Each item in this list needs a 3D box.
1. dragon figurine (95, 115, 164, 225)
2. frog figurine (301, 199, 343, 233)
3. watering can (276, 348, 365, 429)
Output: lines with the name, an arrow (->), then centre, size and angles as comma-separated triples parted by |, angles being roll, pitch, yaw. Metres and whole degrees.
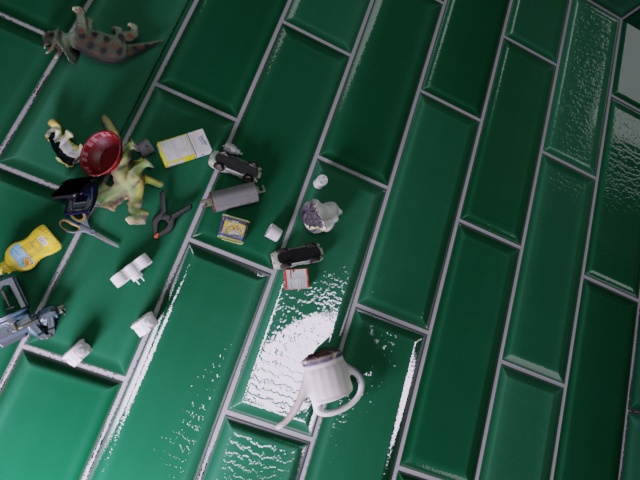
dragon figurine -> -0.699, -0.217, 1.757 | 0.245, 0.120, 0.412 | -41, 81, -14
frog figurine -> 0.006, -0.099, 1.967 | 0.138, 0.120, 0.161 | 47, 32, 5
watering can -> -0.009, 0.509, 1.794 | 0.349, 0.103, 0.226 | -13, 81, -21
